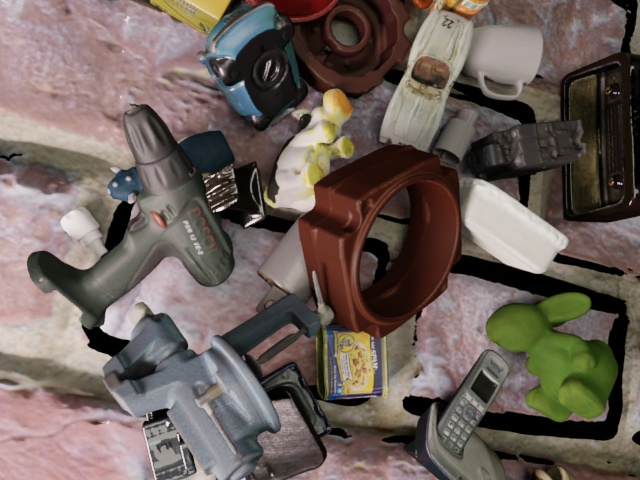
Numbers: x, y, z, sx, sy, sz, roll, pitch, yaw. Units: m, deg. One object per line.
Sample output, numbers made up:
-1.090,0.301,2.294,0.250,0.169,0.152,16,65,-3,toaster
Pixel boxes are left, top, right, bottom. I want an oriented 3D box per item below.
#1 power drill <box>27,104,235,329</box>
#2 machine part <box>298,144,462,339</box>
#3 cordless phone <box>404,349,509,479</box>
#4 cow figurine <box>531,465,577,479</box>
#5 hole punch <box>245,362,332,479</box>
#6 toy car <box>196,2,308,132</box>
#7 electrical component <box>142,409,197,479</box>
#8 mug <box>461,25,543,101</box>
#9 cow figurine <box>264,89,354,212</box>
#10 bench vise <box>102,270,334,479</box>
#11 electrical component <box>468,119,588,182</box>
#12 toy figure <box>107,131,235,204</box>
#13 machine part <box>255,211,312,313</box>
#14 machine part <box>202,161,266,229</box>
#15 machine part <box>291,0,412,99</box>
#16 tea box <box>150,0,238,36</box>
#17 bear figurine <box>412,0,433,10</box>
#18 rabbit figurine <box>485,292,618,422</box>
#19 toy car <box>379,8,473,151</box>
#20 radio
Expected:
-0.216,-0.011,0.604,0.207,0.086,0.231,-38,127,-10,power drill
0.082,0.002,0.652,0.201,0.087,0.200,-29,125,-28,machine part
0.218,0.254,0.729,0.146,0.089,0.184,42,74,-8,cordless phone
0.284,0.390,0.735,0.195,0.085,0.127,-41,90,-16,cow figurine
-0.054,0.228,0.668,0.116,0.092,0.142,-27,97,14,hole punch
-0.086,-0.219,0.665,0.109,0.161,0.103,-41,57,-8,toy car
-0.170,0.236,0.612,0.048,0.119,0.074,-14,93,-15,electrical component
0.252,-0.256,0.775,0.107,0.081,0.109,6,91,-1,mug
-0.013,-0.114,0.686,0.068,0.098,0.167,41,54,-39,cow figurine
-0.097,0.126,0.586,0.241,0.128,0.224,-32,52,-24,bench vise
0.278,-0.121,0.749,0.134,0.115,0.058,-9,85,-15,electrical component
-0.182,-0.084,0.660,0.154,0.064,0.057,-26,131,-9,toy figure
-0.001,-0.002,0.691,0.079,0.079,0.243,39,79,-9,machine part
-0.095,-0.056,0.644,0.039,0.139,0.084,-1,89,13,machine part
0.033,-0.280,0.728,0.179,0.056,0.179,1,88,-14,machine part
-0.136,-0.358,0.683,0.098,0.068,0.169,26,80,-12,tea box
0.099,-0.417,0.717,0.196,0.132,0.120,33,65,-4,bear figurine
0.321,0.143,0.747,0.170,0.121,0.159,39,74,6,rabbit figurine
0.144,-0.210,0.731,0.074,0.056,0.201,22,94,3,toy car
0.425,-0.143,0.779,0.073,0.131,0.229,0,87,-16,radio
